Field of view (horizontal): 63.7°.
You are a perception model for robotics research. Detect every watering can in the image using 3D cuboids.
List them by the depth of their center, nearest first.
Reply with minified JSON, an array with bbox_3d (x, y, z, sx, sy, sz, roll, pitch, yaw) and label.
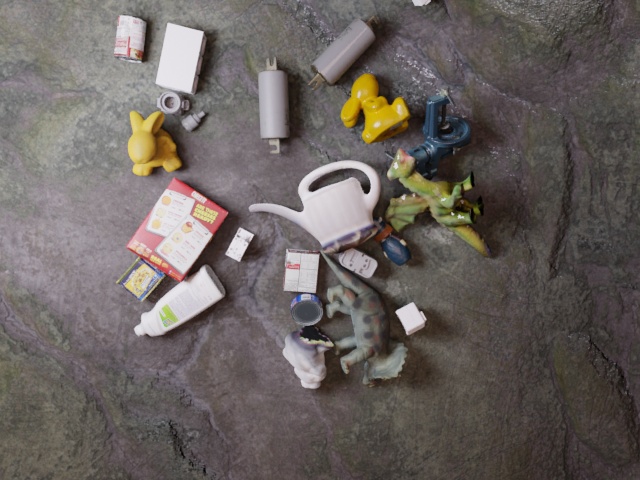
[{"bbox_3d":[0.004,-0.067,1.335,0.346,0.104,0.225,-23,86,9],"label":"watering can"}]

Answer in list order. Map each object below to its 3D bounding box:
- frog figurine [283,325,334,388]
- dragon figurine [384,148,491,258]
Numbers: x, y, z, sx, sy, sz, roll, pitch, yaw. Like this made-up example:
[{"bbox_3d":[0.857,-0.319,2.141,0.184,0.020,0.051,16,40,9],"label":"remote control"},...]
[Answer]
[{"bbox_3d":[-0.041,0.321,1.370,0.138,0.123,0.158,23,106,27],"label":"frog figurine"},{"bbox_3d":[0.291,-0.072,1.340,0.242,0.125,0.402,-6,133,27],"label":"dragon figurine"}]
